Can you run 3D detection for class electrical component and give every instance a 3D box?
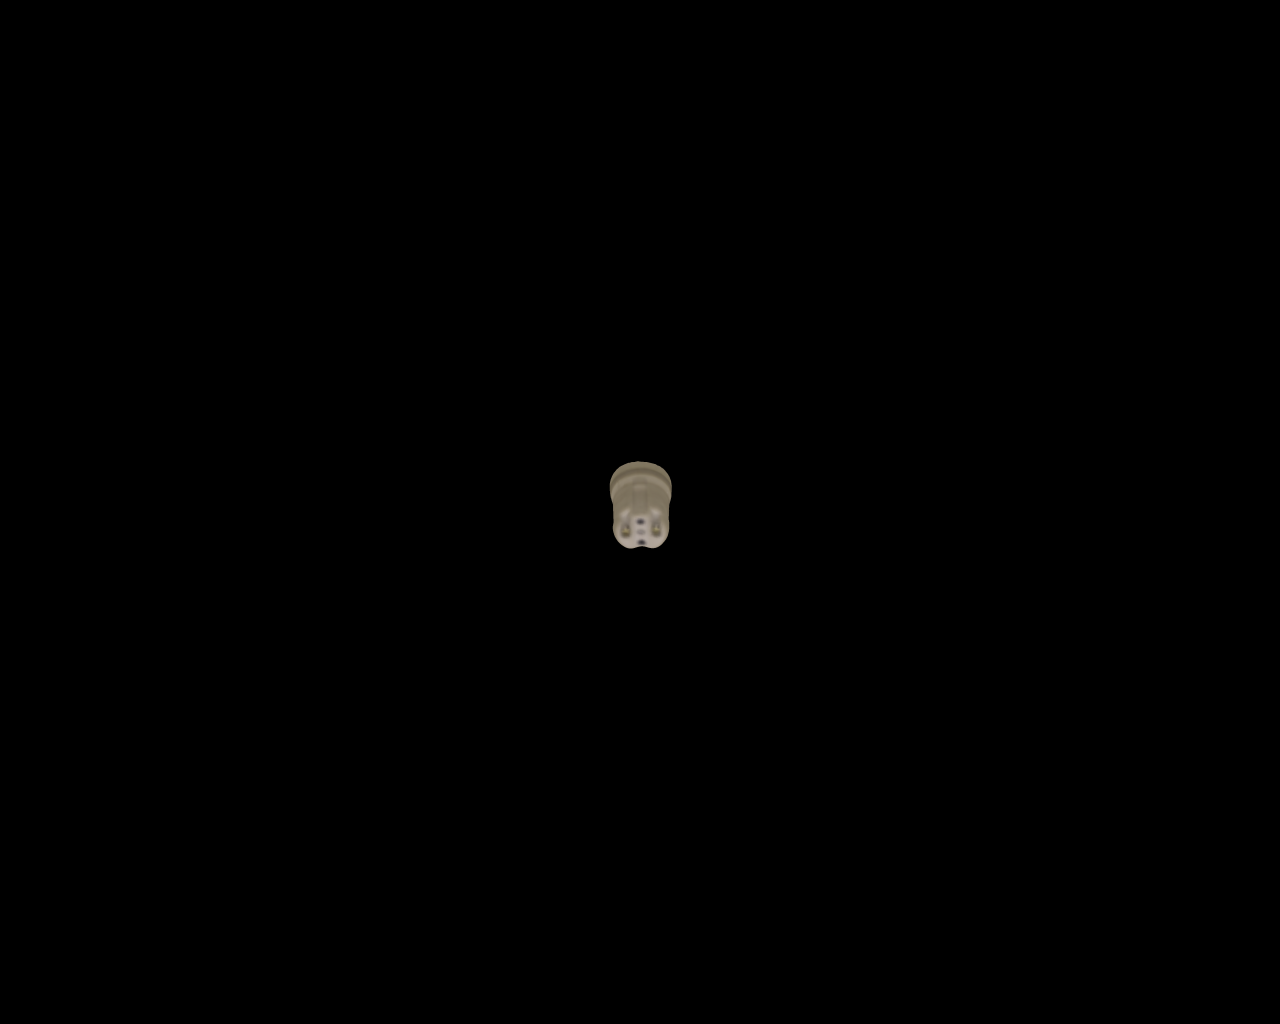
[{"bbox_3d":[0.001,-0.003,0.650,0.040,0.040,0.046,0,44,0],"label":"electrical component"}]
